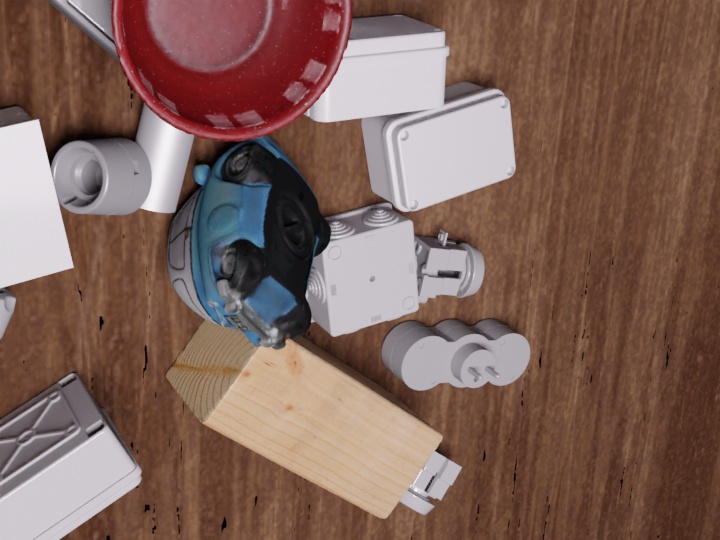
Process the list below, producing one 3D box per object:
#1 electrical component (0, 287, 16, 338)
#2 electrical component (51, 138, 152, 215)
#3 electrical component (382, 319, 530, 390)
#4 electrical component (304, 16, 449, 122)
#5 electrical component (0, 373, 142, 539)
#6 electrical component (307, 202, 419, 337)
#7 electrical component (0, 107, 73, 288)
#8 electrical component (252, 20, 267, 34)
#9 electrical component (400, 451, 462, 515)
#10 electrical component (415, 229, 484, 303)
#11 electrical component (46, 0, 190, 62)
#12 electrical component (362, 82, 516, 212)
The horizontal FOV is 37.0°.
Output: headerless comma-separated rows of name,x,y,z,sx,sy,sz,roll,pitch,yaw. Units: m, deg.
electrical component,-0.272,0.039,0.756,0.043,0.043,0.062,20,100,-34
electrical component,-0.181,-0.065,0.748,0.047,0.055,0.055,-12,121,-65
electrical component,0.096,0.081,0.960,0.138,0.074,0.052,0,109,-29
electrical component,0.003,-0.154,0.813,0.113,0.078,0.057,-11,117,-25
electrical component,-0.228,0.141,0.782,0.109,0.109,0.056,-34,119,-14
electrical component,0.000,0.000,0.889,0.100,0.048,0.099,-16,116,-23
electrical component,-0.297,-0.033,0.702,0.186,0.060,0.105,-17,117,-23
electrical component,-0.067,-0.222,0.756,0.096,0.061,0.061,-43,124,-8
electrical component,0.057,0.193,1.001,0.066,0.048,0.055,35,83,-35
electrical component,0.074,-0.001,0.933,0.055,0.048,0.066,6,107,-23
electrical component,-0.165,-0.184,0.716,0.096,0.061,0.061,40,87,-34
electrical component,0.066,-0.102,0.881,0.113,0.057,0.078,-20,118,-21
